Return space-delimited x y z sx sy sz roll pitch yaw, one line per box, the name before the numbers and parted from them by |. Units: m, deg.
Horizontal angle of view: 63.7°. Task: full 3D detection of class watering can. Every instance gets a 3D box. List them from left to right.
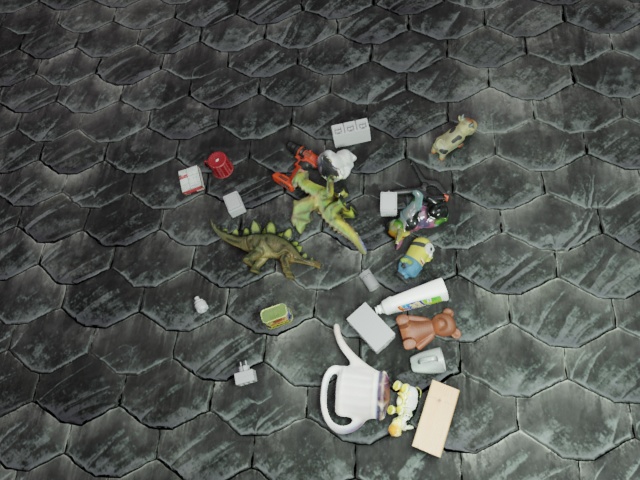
watering can | 0.119 0.454 1.690 0.224 0.354 0.102 3 -23 10

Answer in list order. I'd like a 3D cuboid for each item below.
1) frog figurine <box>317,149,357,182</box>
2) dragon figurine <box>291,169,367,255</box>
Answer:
frog figurine | 0.066 -0.308 2.060 0.138 0.120 0.162 38 41 5
dragon figurine | 0.006 -0.099 1.976 0.241 0.414 0.122 -23 -11 19
